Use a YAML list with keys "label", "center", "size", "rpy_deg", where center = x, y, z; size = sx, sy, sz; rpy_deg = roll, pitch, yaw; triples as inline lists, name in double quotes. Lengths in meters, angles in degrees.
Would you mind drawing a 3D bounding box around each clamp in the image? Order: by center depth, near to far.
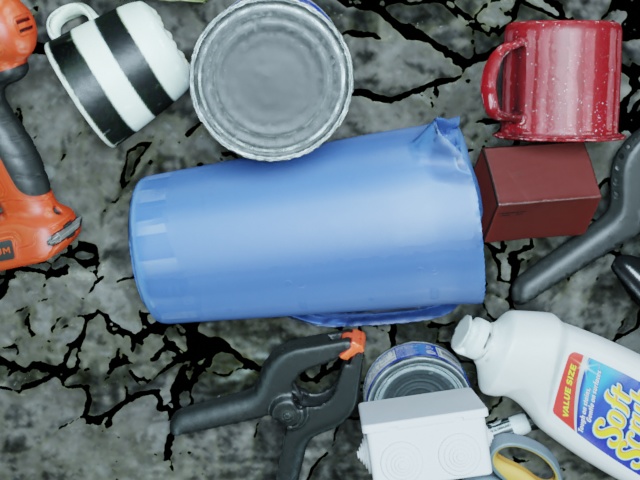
- label: "clamp"
  center: [0.263, -0.011, 0.810]
  size: [0.164, 0.036, 0.210]
  rpy_deg: [25, 102, -8]
- label: "clamp"
  center: [-0.035, 0.127, 0.835]
  size: [0.120, 0.039, 0.172]
  rpy_deg: [31, 107, -13]

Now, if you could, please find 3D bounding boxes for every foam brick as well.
- label: "foam brick"
  center: [0.155, -0.035, 0.771]
  size: [0.078, 0.051, 0.053]
  rpy_deg: [-4, 149, -7]

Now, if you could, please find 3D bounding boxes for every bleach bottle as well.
- label: "bleach bottle"
  center: [0.211, 0.128, 0.818]
  size: [0.250, 0.068, 0.102]
  rpy_deg: [25, 100, -13]

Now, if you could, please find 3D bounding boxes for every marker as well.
- label: "marker"
  center: [0.137, 0.158, 0.859]
  size: [0.121, 0.020, 0.020]
  rpy_deg: [-21, 104, 4]

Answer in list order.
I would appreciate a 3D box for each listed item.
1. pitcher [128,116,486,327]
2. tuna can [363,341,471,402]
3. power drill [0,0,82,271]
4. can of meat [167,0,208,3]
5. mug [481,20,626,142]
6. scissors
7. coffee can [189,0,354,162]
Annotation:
- label: "pitcher"
  center: [-0.005, 0.001, 0.768]
  size: [0.243, 0.145, 0.149]
  rpy_deg: [-7, 93, 4]
- label: "tuna can"
  center: [0.077, 0.126, 0.842]
  size: [0.086, 0.034, 0.086]
  rpy_deg: [0, 104, -1]
- label: "power drill"
  center: [-0.263, -0.067, 0.760]
  size: [0.185, 0.057, 0.187]
  rpy_deg: [-9, 111, 21]
- label: "can of meat"
  center: [-0.121, -0.212, 0.739]
  size: [0.102, 0.057, 0.084]
  rpy_deg: [7, 106, -4]
- label: "mug"
  center: [0.160, -0.112, 0.749]
  size: [0.117, 0.093, 0.081]
  rpy_deg: [-5, 101, -29]
- label: "scissors"
  center: [0.194, 0.229, 0.880]
  size: [0.096, 0.016, 0.201]
  rpy_deg: [-36, 114, 24]
- label: "coffee can"
  center: [-0.032, -0.115, 0.722]
  size: [0.103, 0.140, 0.103]
  rpy_deg: [0, 104, -1]
